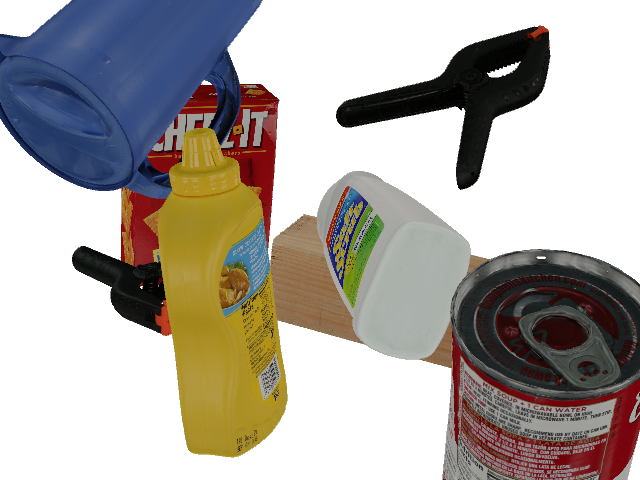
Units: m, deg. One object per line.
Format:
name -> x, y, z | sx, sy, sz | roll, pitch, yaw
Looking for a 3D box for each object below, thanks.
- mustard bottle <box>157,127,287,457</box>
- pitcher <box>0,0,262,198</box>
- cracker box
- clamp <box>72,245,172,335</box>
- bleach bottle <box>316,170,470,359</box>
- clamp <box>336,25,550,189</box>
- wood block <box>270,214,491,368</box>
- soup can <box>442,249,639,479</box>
mustard bottle -> -0.060, 0.027, 0.644 | 0.058, 0.192, 0.096 | 2, 22, 19
pitcher -> -0.139, -0.158, 0.881 | 0.145, 0.149, 0.242 | 14, 51, 27
cracker box -> -0.137, -0.062, 1.194 | 0.164, 0.214, 0.072 | -5, 25, -23
clamp -> -0.150, 0.036, 0.991 | 0.120, 0.039, 0.172 | -16, 30, -24
bleach bottle -> 0.039, 0.005, 0.849 | 0.068, 0.102, 0.251 | 19, 9, -16
clamp -> 0.141, -0.127, 0.962 | 0.209, 0.036, 0.165 | -32, 46, -18
wood block -> 0.058, 0.049, 1.081 | 0.206, 0.091, 0.090 | 14, 24, 17
soup can -> 0.077, 0.064, 0.376 | 0.068, 0.102, 0.068 | -1, 39, 1
